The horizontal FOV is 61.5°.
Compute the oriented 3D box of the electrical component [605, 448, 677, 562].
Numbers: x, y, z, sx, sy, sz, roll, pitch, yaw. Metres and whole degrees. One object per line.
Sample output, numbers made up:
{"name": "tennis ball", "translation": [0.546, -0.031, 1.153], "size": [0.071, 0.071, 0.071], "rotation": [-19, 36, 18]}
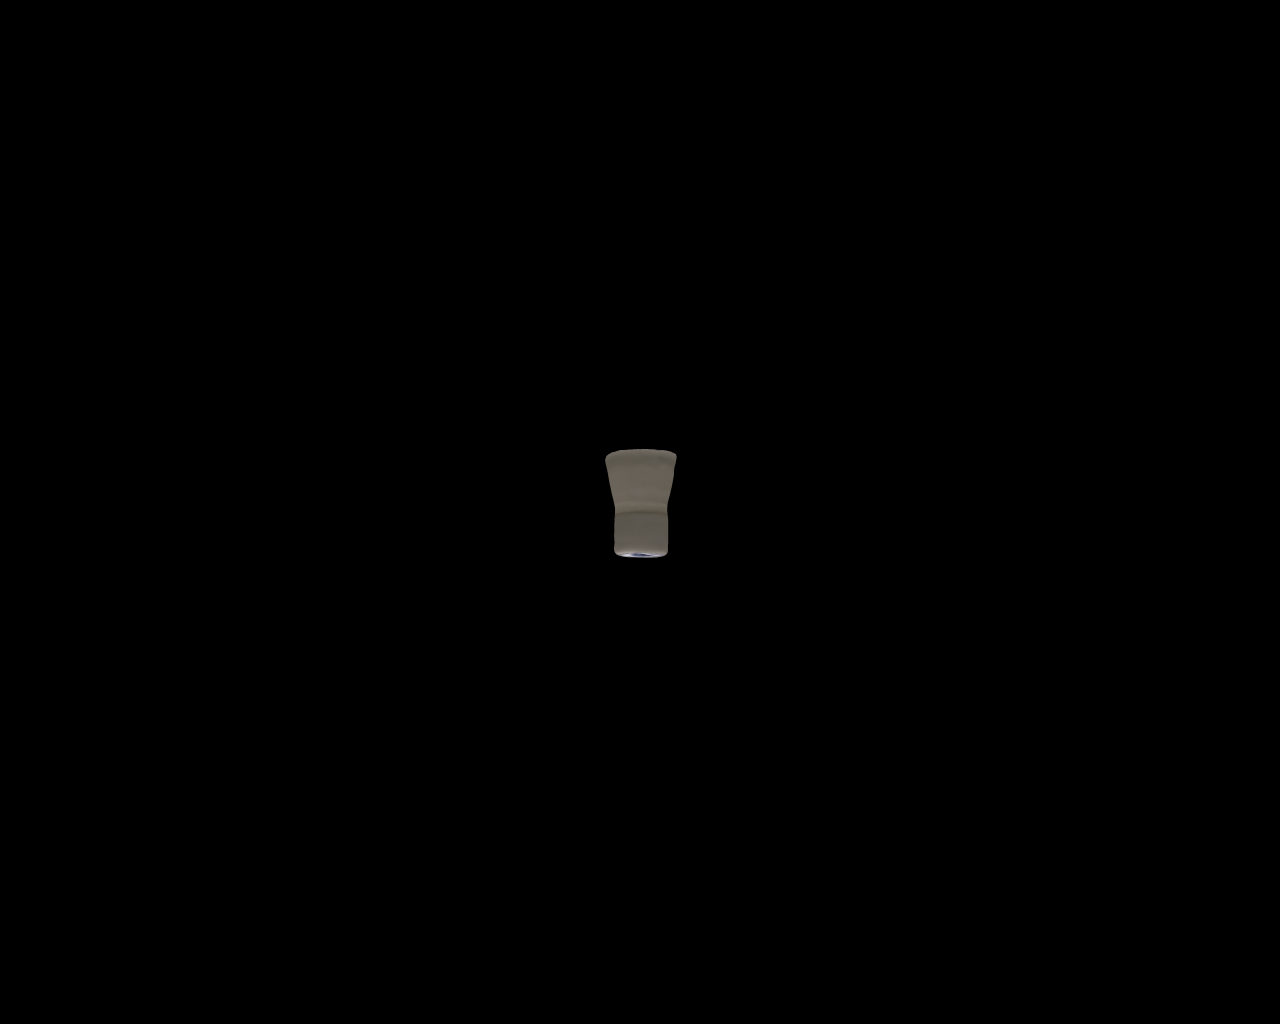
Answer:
{"name": "electrical component", "translation": [0.001, -0.003, 0.650], "size": [0.044, 0.065, 0.044], "rotation": [0, -9, 0]}
